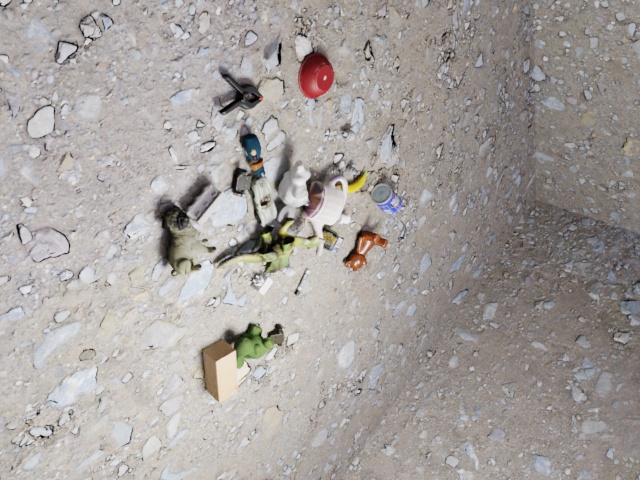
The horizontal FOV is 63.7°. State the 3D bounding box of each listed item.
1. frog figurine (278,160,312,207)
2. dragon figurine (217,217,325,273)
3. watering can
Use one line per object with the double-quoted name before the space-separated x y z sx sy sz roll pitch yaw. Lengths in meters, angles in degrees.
"frog figurine" -0.089 -0.199 1.837 0.123 0.140 0.156 -14 -34 -13
"dragon figurine" -0.172 0.060 1.908 0.412 0.124 0.237 -24 -34 -13
"watering can" 0.006 -0.103 2.039 0.223 0.105 0.346 14 -82 -52
